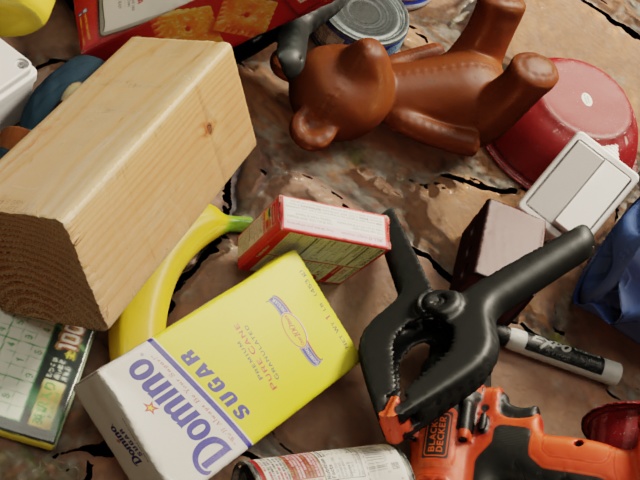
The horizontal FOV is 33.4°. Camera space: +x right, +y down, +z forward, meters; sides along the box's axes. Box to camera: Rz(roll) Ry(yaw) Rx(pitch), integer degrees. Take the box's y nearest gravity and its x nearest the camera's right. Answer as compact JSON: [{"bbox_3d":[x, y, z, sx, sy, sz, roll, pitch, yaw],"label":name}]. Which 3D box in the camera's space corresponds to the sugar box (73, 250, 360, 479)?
[{"bbox_3d":[-0.060,0.085,0.685,0.175,0.048,0.093,-33,91,-43],"label":"sugar box"}]

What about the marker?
[{"bbox_3d":[0.172,0.084,0.812,0.121,0.020,0.020,19,52,-7],"label":"marker"}]

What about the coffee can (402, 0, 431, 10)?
[{"bbox_3d":[0.084,-0.294,0.967,0.102,0.140,0.103,10,54,-14],"label":"coffee can"}]

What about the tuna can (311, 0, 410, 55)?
[{"bbox_3d":[0.035,-0.193,0.946,0.086,0.034,0.086,10,54,-14],"label":"tuna can"}]

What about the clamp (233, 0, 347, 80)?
[{"bbox_3d":[-0.039,-0.175,0.867,0.120,0.039,0.171,1,38,28],"label":"clamp"}]

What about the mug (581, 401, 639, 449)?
[{"bbox_3d":[0.232,0.171,0.726,0.117,0.093,0.081,13,56,9],"label":"mug"}]

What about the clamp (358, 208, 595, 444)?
[{"bbox_3d":[0.094,0.050,0.724,0.165,0.036,0.209,0,41,23],"label":"clamp"}]

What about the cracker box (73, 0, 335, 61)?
[{"bbox_3d":[-0.088,-0.228,0.834,0.214,0.072,0.164,-21,59,11],"label":"cracker box"}]

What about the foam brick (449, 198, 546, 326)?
[{"bbox_3d":[0.137,0.017,0.824,0.051,0.053,0.078,22,52,-5],"label":"foam brick"}]

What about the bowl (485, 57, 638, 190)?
[{"bbox_3d":[0.221,-0.108,0.942,0.162,0.055,0.162,10,54,-14],"label":"bowl"}]

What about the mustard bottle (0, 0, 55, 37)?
[{"bbox_3d":[-0.228,-0.252,0.828,0.096,0.058,0.191,2,68,29],"label":"mustard bottle"}]

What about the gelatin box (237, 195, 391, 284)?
[{"bbox_3d":[-0.005,0.001,0.761,0.089,0.073,0.030,9,63,-26],"label":"gelatin box"}]

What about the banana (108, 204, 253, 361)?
[{"bbox_3d":[-0.105,0.037,0.731,0.069,0.037,0.197,24,52,-2],"label":"banana"}]

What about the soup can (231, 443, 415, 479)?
[{"bbox_3d":[0.002,0.165,0.662,0.102,0.069,0.068,-3,58,-22],"label":"soup can"}]

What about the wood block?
[{"bbox_3d":[-0.134,-0.045,0.717,0.090,0.091,0.205,8,42,26],"label":"wood block"}]

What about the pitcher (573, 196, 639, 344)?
[{"bbox_3d":[0.334,0.056,0.827,0.243,0.145,0.149,36,94,1],"label":"pitcher"}]

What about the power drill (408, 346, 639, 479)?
[{"bbox_3d":[0.151,0.117,0.703,0.188,0.057,0.184,-4,53,24],"label":"power drill"}]
